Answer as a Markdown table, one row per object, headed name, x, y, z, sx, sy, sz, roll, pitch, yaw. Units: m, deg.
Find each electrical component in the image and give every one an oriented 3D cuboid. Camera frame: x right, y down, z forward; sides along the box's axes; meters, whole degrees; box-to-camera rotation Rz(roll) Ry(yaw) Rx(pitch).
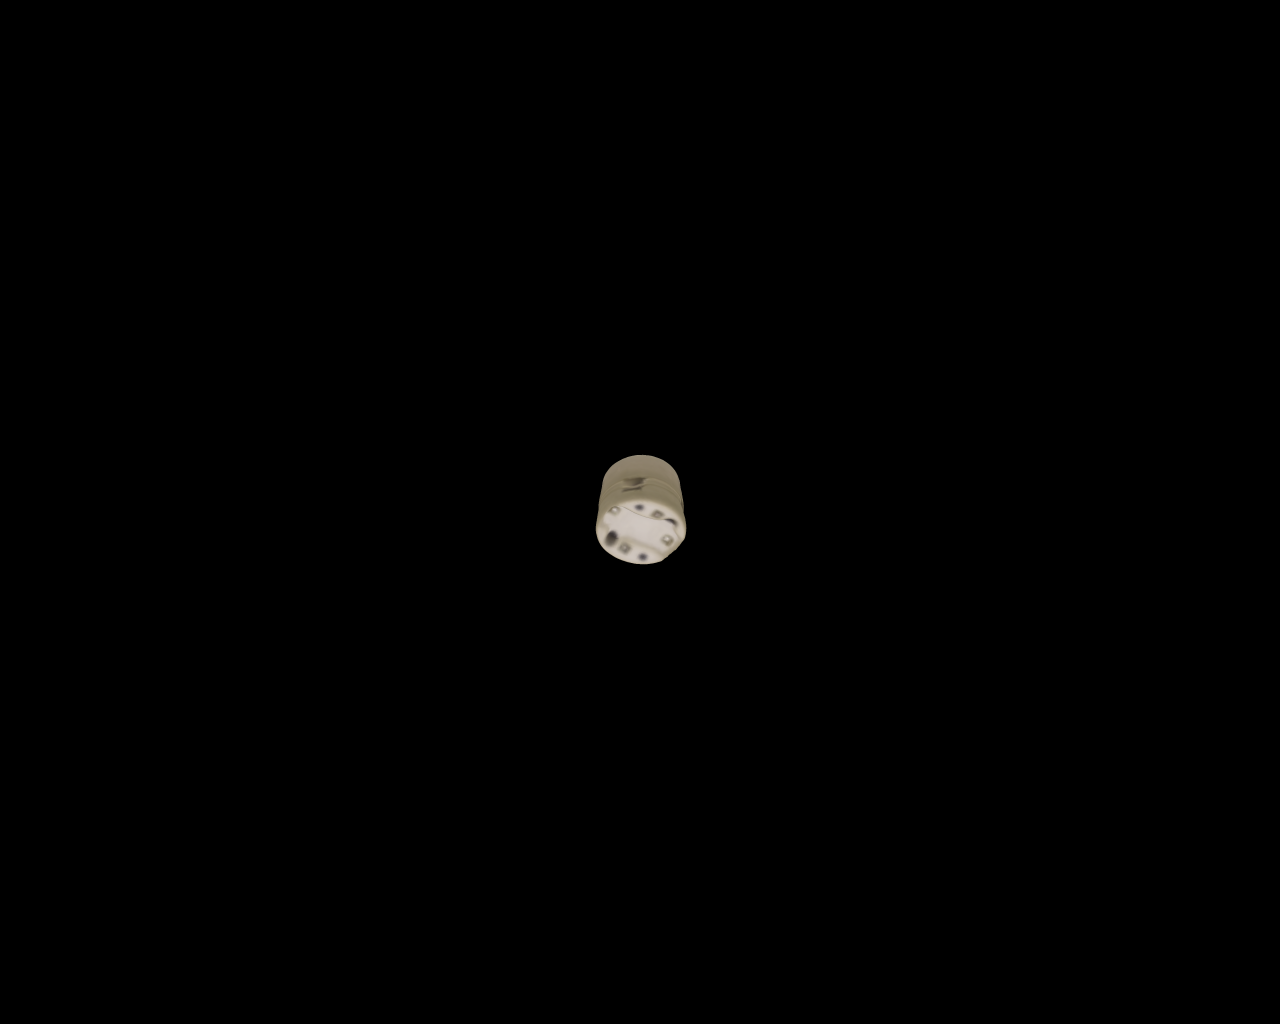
| name | x | y | z | sx | sy | sz | roll | pitch | yaw |
| --- | --- | --- | --- | --- | --- | --- | --- | --- | --- |
| electrical component | 0.001 | -0.003 | 0.650 | 0.055 | 0.055 | 0.047 | 0 | 41 | 0 |
